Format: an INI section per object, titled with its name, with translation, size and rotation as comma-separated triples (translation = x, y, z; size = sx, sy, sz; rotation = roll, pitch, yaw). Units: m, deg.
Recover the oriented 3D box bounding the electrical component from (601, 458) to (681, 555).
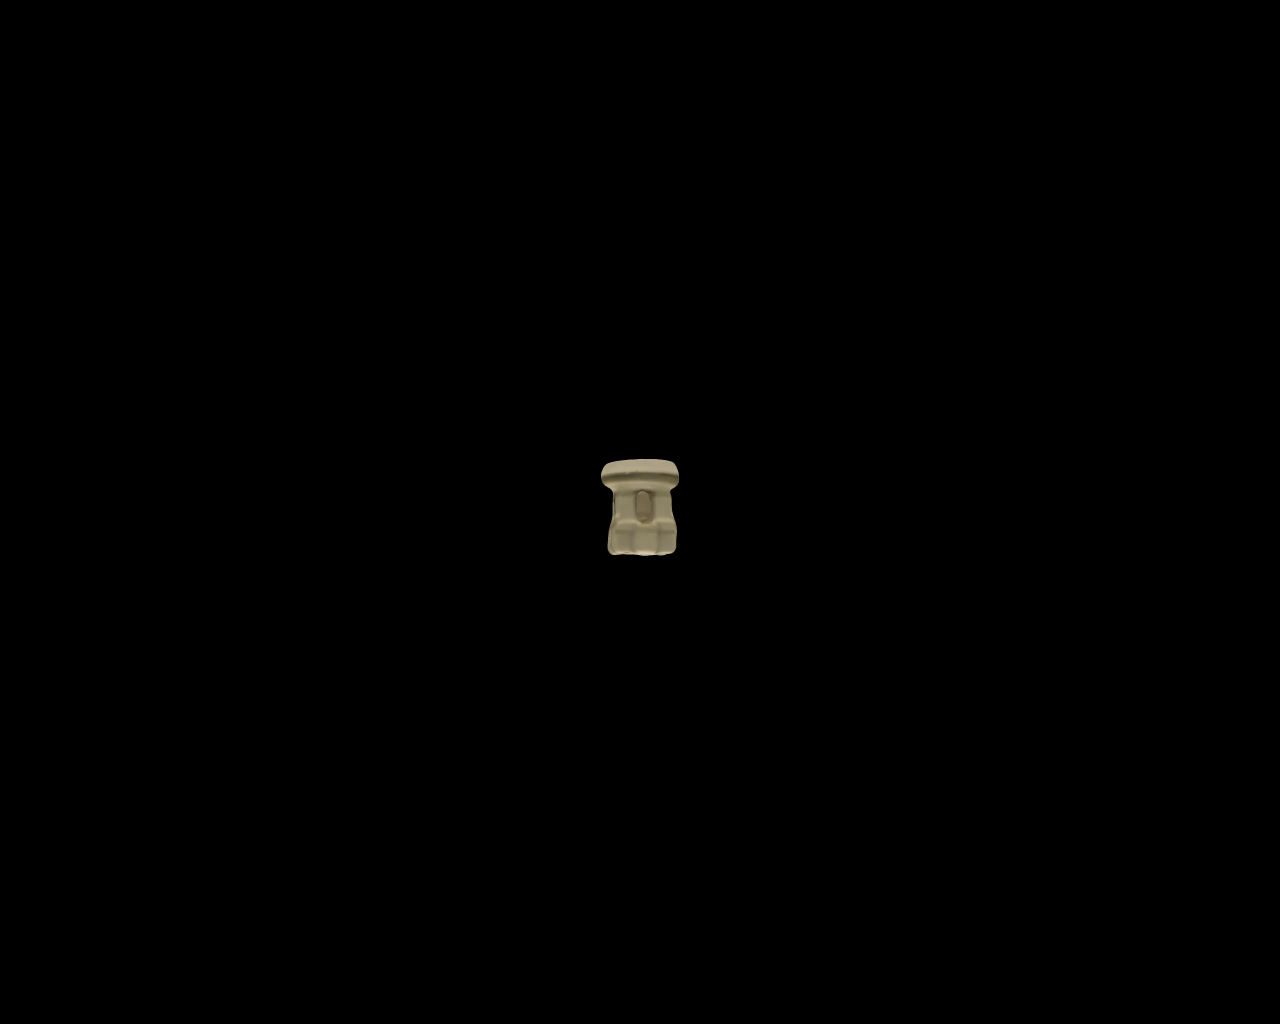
[electrical component]
translation = 0.001, -0.003, 0.650
size = 0.048, 0.055, 0.066
rotation = 1, -5, -7
